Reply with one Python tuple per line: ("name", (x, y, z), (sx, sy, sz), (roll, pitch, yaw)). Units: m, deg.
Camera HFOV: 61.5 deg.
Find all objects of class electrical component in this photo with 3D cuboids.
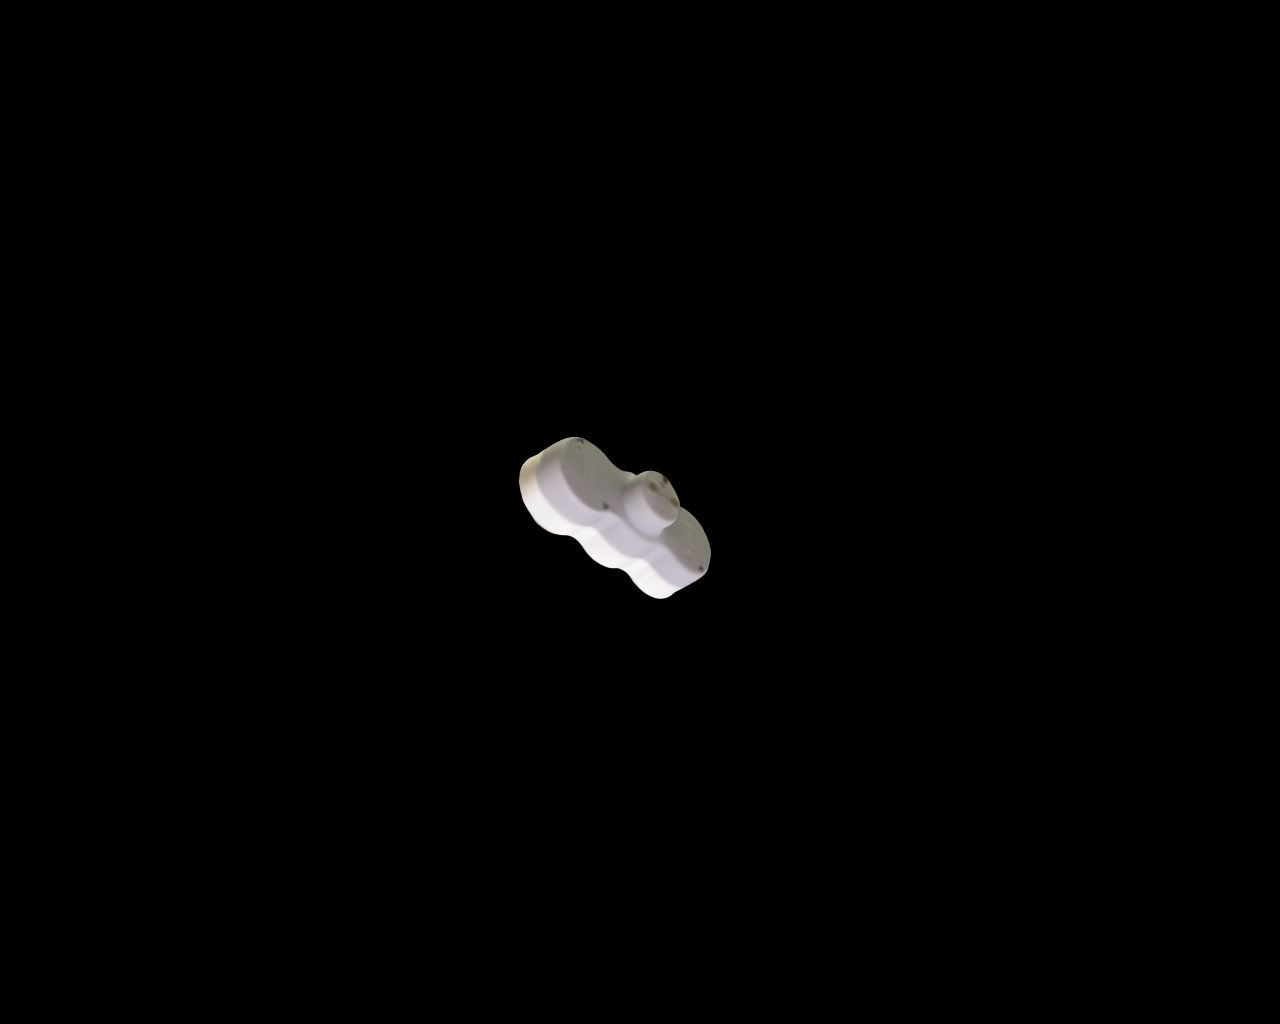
("electrical component", (0.001, -0.003, 0.650), (0.073, 0.052, 0.138), (-30, -49, 31))
